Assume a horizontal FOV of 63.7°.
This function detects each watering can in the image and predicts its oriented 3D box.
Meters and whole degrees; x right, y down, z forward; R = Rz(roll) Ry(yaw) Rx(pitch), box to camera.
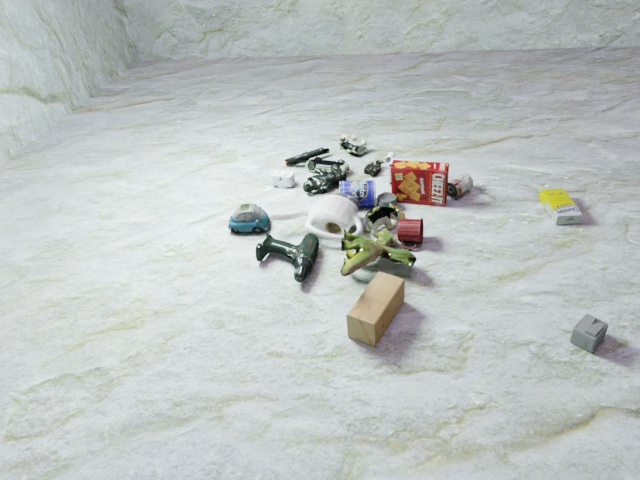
[{"bbox_3d":[0.006,-0.096,1.901,0.349,0.101,0.229,17,43,15],"label":"watering can"}]

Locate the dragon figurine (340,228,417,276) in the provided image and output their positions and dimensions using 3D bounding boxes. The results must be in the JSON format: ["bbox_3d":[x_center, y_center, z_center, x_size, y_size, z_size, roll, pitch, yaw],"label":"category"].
[{"bbox_3d":[0.189,0.045,1.653,0.243,0.120,0.417,3,21,4],"label":"dragon figurine"}]
